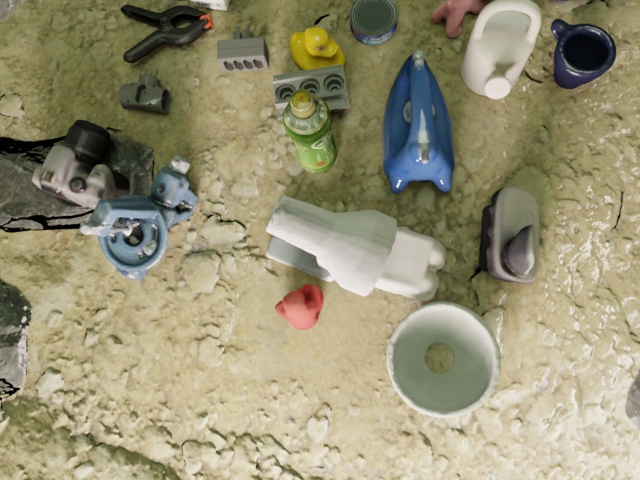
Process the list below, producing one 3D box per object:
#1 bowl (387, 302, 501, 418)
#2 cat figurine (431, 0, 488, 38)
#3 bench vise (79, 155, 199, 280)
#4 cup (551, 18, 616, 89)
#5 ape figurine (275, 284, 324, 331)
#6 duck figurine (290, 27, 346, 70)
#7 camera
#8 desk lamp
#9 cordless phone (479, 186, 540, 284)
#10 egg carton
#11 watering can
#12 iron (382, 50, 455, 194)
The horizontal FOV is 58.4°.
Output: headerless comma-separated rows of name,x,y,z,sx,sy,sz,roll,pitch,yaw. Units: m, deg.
bowl,0.184,0.181,0.870,0.167,0.075,0.167,-1,78,5
cat figurine,0.251,-0.426,0.964,0.128,0.118,0.067,-45,78,-5
bench vise,-0.285,-0.049,0.883,0.121,0.220,0.207,12,80,8
cup,0.410,-0.298,0.936,0.092,0.095,0.117,-37,78,-3
ape figurine,-0.034,0.102,0.896,0.077,0.092,0.076,-5,78,4
duck figurine,-0.007,-0.335,0.985,0.104,0.086,0.077,31,83,10
camera,-0.399,-0.130,0.971,0.143,0.101,0.137,17,81,8
desk lamp,0.008,0.003,0.850,0.203,0.213,0.118,20,81,9
cordless phone,0.296,-0.016,0.843,0.094,0.185,0.147,1,79,6
egg carton,0.120,0.031,0.908,0.150,0.069,0.107,16,80,8
watering can,0.287,-0.306,0.898,0.101,0.194,0.173,-13,78,3
iron,0.157,-0.210,0.917,0.118,0.141,0.258,-3,78,5
